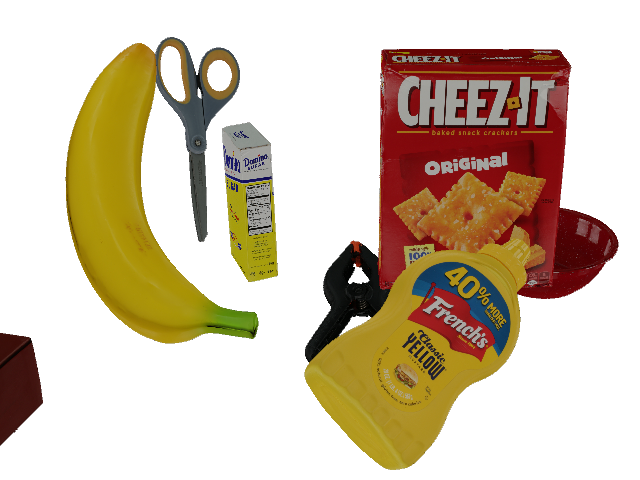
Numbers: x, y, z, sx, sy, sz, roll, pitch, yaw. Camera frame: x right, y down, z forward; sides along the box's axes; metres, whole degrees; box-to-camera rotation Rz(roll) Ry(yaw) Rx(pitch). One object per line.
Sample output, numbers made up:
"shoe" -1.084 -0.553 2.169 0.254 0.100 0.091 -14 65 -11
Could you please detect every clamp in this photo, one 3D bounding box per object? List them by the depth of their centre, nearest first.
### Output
"clamp" 0.053 0.070 1.173 0.120 0.171 0.039 6 -42 5

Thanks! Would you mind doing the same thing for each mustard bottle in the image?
"mustard bottle" 0.085 0.064 0.752 0.191 0.096 0.058 -42 0 -24

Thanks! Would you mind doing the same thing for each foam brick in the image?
"foam brick" -0.224 0.100 0.685 0.053 0.051 0.078 6 29 22

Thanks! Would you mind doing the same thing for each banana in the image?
"banana" -0.093 -0.020 0.533 0.069 0.198 0.037 -13 -33 -17

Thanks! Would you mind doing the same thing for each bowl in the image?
"bowl" 0.243 0.018 1.177 0.162 0.055 0.162 -1 28 0

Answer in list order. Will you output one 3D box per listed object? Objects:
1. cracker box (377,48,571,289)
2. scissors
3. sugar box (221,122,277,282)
"cracker box" 0.135 -0.062 0.973 0.164 0.214 0.072 0 22 1
"scissors" -0.107 -0.107 1.053 0.096 0.202 0.016 -18 -1 -25
"sugar box" -0.088 -0.048 1.318 0.048 0.176 0.093 -12 26 -15
